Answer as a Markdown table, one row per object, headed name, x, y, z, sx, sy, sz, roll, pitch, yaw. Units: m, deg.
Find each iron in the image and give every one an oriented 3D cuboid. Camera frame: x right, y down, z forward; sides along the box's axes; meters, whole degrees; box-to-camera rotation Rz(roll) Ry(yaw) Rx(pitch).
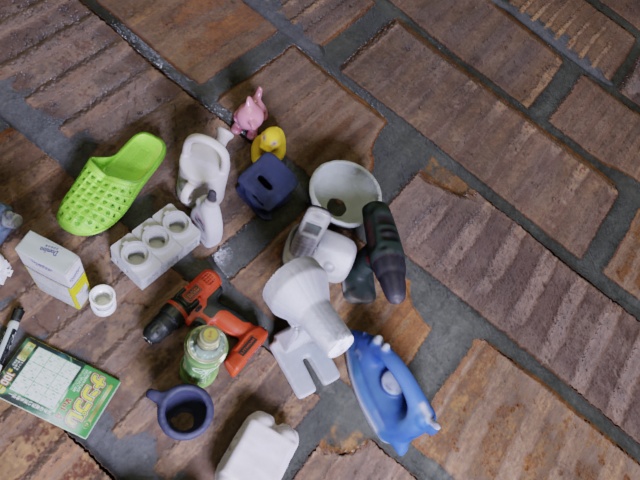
| name | x | y | z | sx | sy | sz | roll | pitch | yaw |
| --- | --- | --- | --- | --- | --- | --- | --- | --- | --- |
| iron | 0.134 | 0.262 | 1.079 | 0.119 | 0.141 | 0.258 | -23 | 73 | -26 |

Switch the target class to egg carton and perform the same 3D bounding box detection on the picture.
| name | x | y | z | sx | sy | sz | roll | pitch | yaw |
| --- | --- | --- | --- | --- | --- | --- | --- | --- | --- |
| egg carton | -0.109 | 0.377 | 0.986 | 0.107 | 0.069 | 0.150 | 30 | 59 | -1 |

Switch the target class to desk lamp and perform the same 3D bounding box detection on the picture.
| name | x | y | z | sx | sy | sz | roll | pitch | yaw |
| --- | --- | --- | --- | --- | --- | --- | --- | --- | --- |
| desk lamp | -0.020 | 0.157 | 1.042 | 0.118 | 0.213 | 0.203 | -24 | 73 | -26 |

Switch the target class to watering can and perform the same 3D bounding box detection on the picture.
| name | x | y | z | sx | sy | sz | roll | pitch | yaw |
| --- | --- | --- | --- | --- | --- | --- | --- | --- | --- |
| watering can | -0.230 | -0.154 | 1.145 | 0.101 | 0.194 | 0.173 | 8 | 62 | -13 |

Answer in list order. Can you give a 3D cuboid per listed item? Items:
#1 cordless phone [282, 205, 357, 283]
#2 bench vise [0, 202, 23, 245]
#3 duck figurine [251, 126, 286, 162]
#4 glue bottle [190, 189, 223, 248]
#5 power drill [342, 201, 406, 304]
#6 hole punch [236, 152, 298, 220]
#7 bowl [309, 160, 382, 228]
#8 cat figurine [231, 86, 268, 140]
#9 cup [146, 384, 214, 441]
| name | x | y | z | sx | sy | sz | roll | pitch | yaw |
| --- | --- | --- | --- | --- | --- | --- | --- | --- | --- |
| cordless phone | 0.011 | 0.004 | 1.146 | 0.148 | 0.185 | 0.094 | 16 | 60 | -9 |
| bench vise | -0.617 | -0.089 | 0.976 | 0.208 | 0.219 | 0.121 | 5 | 62 | -15 |
| duck figurine | -0.109 | -0.221 | 1.280 | 0.077 | 0.086 | 0.105 | 29 | 59 | -1 |
| glue bottle | -0.217 | -0.052 | 1.110 | 0.037 | 0.173 | 0.078 | -34 | 77 | -28 |
| power drill | 0.108 | 0.050 | 1.140 | 0.076 | 0.208 | 0.229 | 3 | 63 | -16 |
| hole punch | -0.113 | -0.116 | 1.223 | 0.108 | 0.091 | 0.101 | 45 | 60 | 8 |
| bowl | 0.048 | -0.090 | 1.270 | 0.168 | 0.074 | 0.167 | 7 | 62 | -14 |
| cat figurine | -0.153 | -0.287 | 1.282 | 0.067 | 0.117 | 0.128 | 21 | 60 | -6 |
| cup | -0.242 | 0.293 | 0.972 | 0.118 | 0.095 | 0.092 | 27 | 59 | -2 |
